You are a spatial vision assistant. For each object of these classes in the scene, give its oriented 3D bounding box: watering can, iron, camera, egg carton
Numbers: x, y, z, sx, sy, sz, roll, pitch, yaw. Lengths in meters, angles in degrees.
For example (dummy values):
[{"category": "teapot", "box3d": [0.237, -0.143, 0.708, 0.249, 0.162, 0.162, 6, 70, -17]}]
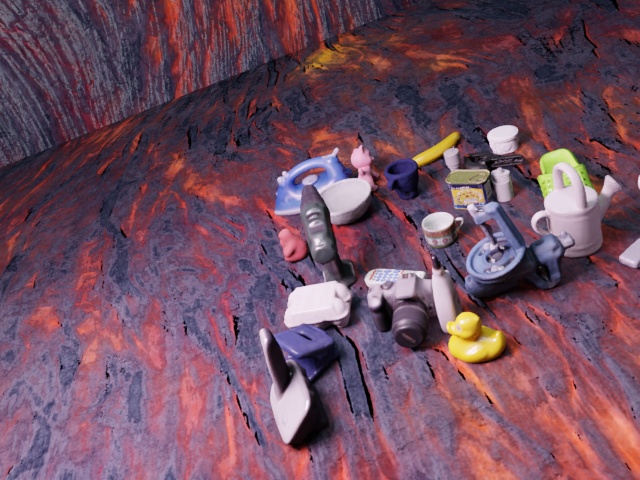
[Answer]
[{"category": "watering can", "box3d": [0.505, -0.072, 1.136, 0.173, 0.194, 0.100, -33, 34, -15]}, {"category": "iron", "box3d": [-0.034, -0.168, 1.654, 0.258, 0.142, 0.118, -19, 33, 6]}, {"category": "camera", "box3d": [0.161, 0.139, 1.130, 0.143, 0.101, 0.137, -10, 35, 20]}, {"category": "egg carton", "box3d": [-0.003, 0.147, 1.249, 0.150, 0.069, 0.107, -12, 34, 16]}]

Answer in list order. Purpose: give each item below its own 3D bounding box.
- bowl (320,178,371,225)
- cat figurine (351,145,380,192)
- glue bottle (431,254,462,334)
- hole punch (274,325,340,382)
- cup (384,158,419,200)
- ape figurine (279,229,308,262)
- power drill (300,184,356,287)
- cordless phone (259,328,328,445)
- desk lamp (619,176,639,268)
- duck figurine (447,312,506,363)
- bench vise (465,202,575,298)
[{"category": "bowl", "box3d": [0.068, -0.092, 1.544, 0.167, 0.075, 0.167, -16, 33, 11]}, {"category": "cat figurine", "box3d": [0.123, -0.213, 1.644, 0.067, 0.118, 0.128, -12, 34, 17]}, {"category": "glue bottle", "box3d": [0.235, 0.094, 1.083, 0.037, 0.173, 0.078, -7, 36, 23]}, {"category": "hole punch", "box3d": [-0.031, 0.212, 1.153, 0.101, 0.091, 0.108, -41, 37, -25]}, {"category": "cup", "box3d": [0.218, -0.147, 1.512, 0.091, 0.095, 0.118, 6, 43, 38]}, {"category": "ape figurine", "box3d": [-0.077, 0.009, 1.472, 0.076, 0.092, 0.078, -4, 37, 27]}, {"category": "power drill", "box3d": [0.012, 0.005, 1.316, 0.075, 0.209, 0.229, -20, 33, 5]}, {"category": "cordless phone", "box3d": [-0.065, 0.257, 1.022, 0.094, 0.185, 0.147, -28, 33, -7]}, {"category": "desk lamp", "box3d": [0.644, -0.071, 1.032, 0.203, 0.214, 0.117, -35, 35, -18]}, {"category": "duck figurine", "box3d": [0.278, 0.168, 1.032, 0.104, 0.086, 0.077, -4, 37, 27]}, {"category": "bench vise", "box3d": [0.365, 0.000, 1.094, 0.207, 0.220, 0.121, -25, 33, -3]}]
